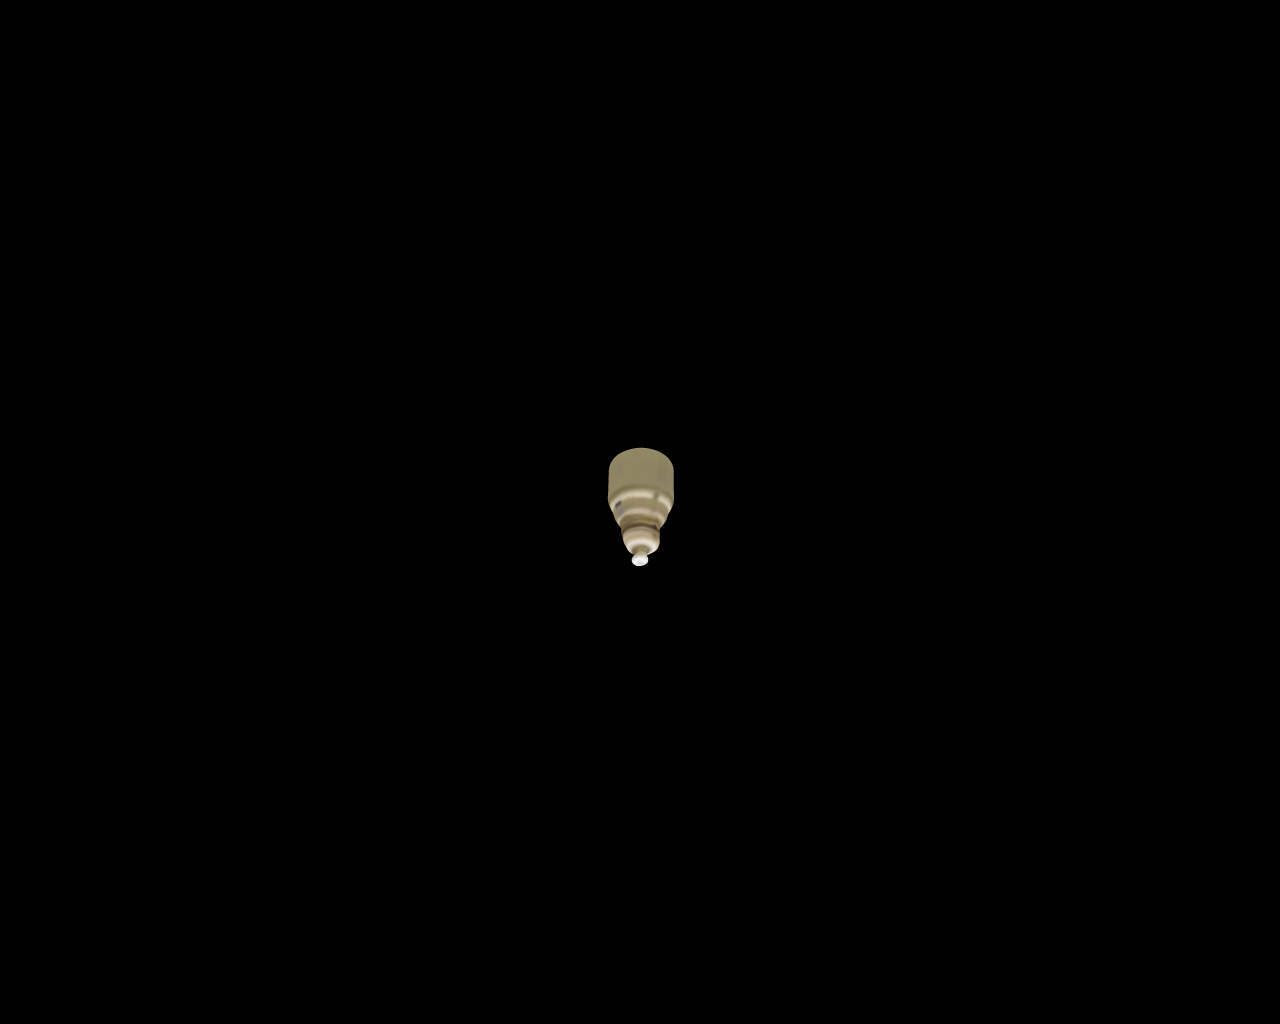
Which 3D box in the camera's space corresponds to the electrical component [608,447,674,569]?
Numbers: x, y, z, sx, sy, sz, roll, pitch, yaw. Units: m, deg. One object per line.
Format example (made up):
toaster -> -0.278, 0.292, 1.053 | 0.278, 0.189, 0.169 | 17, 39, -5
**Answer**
electrical component -> 0.001, -0.003, 0.650 | 0.040, 0.078, 0.040 | 0, -32, 0
